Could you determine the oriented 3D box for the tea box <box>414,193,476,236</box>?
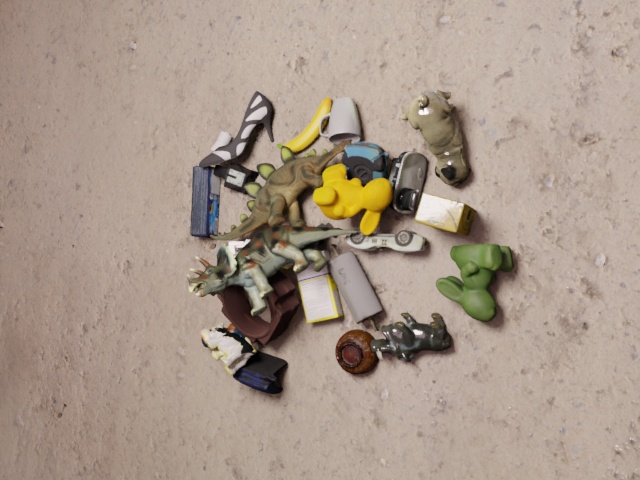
[{"bbox_3d":[0.283,-0.055,1.200,0.098,0.169,0.068,18,94,25],"label":"tea box"}]

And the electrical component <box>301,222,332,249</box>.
[{"bbox_3d":[-0.002,-0.004,1.371,0.045,0.102,0.078,40,131,18],"label":"electrical component"}]

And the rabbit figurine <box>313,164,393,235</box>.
[{"bbox_3d":[0.091,-0.090,1.246,0.173,0.122,0.162,-8,125,29],"label":"rabbit figurine"}]

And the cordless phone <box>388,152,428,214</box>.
[{"bbox_3d":[0.206,-0.131,1.225,0.089,0.184,0.146,13,96,0],"label":"cordless phone"}]

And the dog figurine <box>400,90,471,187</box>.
[{"bbox_3d":[0.274,-0.224,1.214,0.121,0.172,0.190,-28,70,32],"label":"dog figurine"}]

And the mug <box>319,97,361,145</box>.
[{"bbox_3d":[0.053,-0.303,1.366,0.110,0.080,0.107,-4,76,27],"label":"mug"}]

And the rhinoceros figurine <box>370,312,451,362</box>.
[{"bbox_3d":[0.213,0.234,1.276,0.190,0.073,0.112,-10,104,16],"label":"rhinoceros figurine"}]

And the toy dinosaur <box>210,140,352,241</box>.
[{"bbox_3d":[-0.106,-0.114,1.400,0.471,0.105,0.199,-39,53,12],"label":"toy dinosaur"}]

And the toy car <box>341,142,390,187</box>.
[{"bbox_3d":[0.123,-0.176,1.308,0.109,0.103,0.161,14,135,29],"label":"toy car"}]

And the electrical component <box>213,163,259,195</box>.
[{"bbox_3d":[-0.238,-0.175,1.504,0.119,0.047,0.074,18,95,24],"label":"electrical component"}]

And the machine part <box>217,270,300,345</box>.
[{"bbox_3d":[-0.166,0.156,1.402,0.201,0.087,0.201,43,127,17],"label":"machine part"}]

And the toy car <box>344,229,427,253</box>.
[{"bbox_3d":[0.158,0.003,1.306,0.202,0.073,0.056,2,89,24],"label":"toy car"}]

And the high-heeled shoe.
[{"bbox_3d":[-0.238,-0.300,1.469,0.249,0.086,0.145,-22,101,-1],"label":"high-heeled shoe"}]

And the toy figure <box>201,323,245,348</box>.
[{"bbox_3d":[-0.256,0.264,1.493,0.155,0.064,0.058,-14,45,19],"label":"toy figure"}]

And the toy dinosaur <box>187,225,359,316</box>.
[{"bbox_3d":[-0.121,0.036,1.286,0.405,0.131,0.192,-33,71,-16],"label":"toy dinosaur"}]

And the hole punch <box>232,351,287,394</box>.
[{"bbox_3d":[-0.161,0.362,1.421,0.142,0.116,0.092,16,103,24],"label":"hole punch"}]

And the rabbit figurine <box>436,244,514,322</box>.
[{"bbox_3d":[0.341,0.096,1.195,0.159,0.121,0.170,-2,85,31],"label":"rabbit figurine"}]

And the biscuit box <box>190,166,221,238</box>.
[{"bbox_3d":[-0.328,-0.107,1.536,0.063,0.059,0.202,3,89,23],"label":"biscuit box"}]

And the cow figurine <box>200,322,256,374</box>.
[{"bbox_3d":[-0.243,0.268,1.406,0.098,0.068,0.168,-34,44,-22],"label":"cow figurine"}]

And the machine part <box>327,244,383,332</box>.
[{"bbox_3d":[0.086,0.116,1.332,0.079,0.079,0.243,-31,77,20],"label":"machine part"}]
